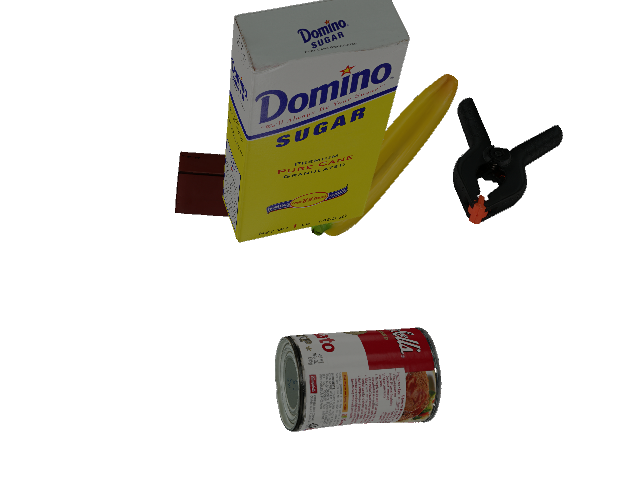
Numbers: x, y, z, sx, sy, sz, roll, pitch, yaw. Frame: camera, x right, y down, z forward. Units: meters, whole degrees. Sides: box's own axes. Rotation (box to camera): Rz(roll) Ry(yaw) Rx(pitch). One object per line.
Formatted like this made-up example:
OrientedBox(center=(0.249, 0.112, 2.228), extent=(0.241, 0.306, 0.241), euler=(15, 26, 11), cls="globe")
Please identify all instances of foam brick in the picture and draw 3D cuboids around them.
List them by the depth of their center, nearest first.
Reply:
OrientedBox(center=(-0.118, -0.061, 1.167), extent=(0.078, 0.051, 0.053), euler=(4, 28, -7), cls="foam brick")

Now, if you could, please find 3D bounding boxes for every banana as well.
OrientedBox(center=(0.059, -0.070, 0.981), extent=(0.037, 0.197, 0.070), euler=(41, -12, -6), cls="banana")

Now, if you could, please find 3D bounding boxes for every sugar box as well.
OrientedBox(center=(-0.008, -0.069, 0.651), extent=(0.093, 0.048, 0.176), euler=(-13, -27, -14), cls="sugar box")

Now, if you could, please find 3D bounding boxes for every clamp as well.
OrientedBox(center=(0.182, -0.091, 1.163), extent=(0.120, 0.039, 0.171), euler=(22, 49, 19), cls="clamp")

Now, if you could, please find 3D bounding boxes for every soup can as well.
OrientedBox(center=(0.025, 0.098, 0.751), extent=(0.102, 0.068, 0.069), euler=(-2, 0, -17), cls="soup can")
